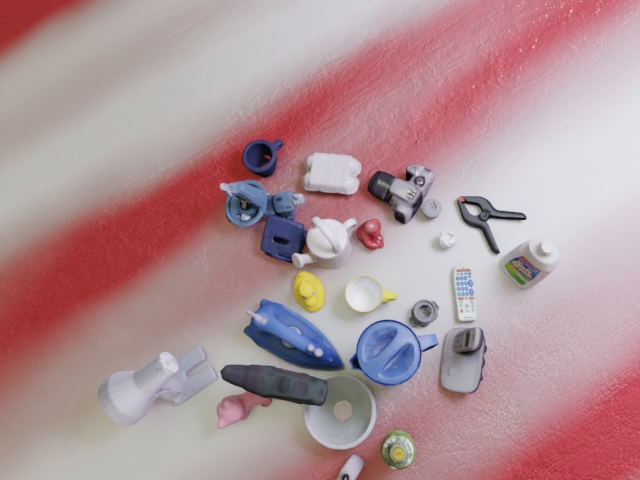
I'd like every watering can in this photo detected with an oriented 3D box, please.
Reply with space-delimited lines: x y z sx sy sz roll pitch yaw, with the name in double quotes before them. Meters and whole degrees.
"watering can" 0.014 0.007 1.370 0.100 0.194 0.173 29 80 15

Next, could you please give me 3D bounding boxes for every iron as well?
"iron" -0.060 0.232 1.344 0.257 0.141 0.119 27 79 14

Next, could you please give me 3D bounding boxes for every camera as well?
"camera" 0.198 -0.135 1.435 0.136 0.101 0.143 30 80 14

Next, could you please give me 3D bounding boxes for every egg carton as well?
"egg carton" 0.030 -0.171 1.483 0.150 0.069 0.107 5 75 9

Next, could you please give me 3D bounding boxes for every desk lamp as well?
"desk lamp" -0.374 0.327 1.322 0.203 0.214 0.118 -35 73 -3

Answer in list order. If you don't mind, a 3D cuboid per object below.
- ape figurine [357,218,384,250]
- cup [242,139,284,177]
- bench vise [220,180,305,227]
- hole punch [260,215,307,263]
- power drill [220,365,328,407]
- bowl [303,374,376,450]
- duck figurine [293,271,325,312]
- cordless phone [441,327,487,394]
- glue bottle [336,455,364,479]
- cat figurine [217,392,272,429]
"ape figurine" 0.127 -0.021 1.417 0.076 0.092 0.078 23 79 13
"cup" -0.140 -0.213 1.504 0.118 0.095 0.091 -37 73 -4
"bench vise" -0.152 -0.110 1.412 0.207 0.220 0.121 -22 73 1
"hole punch" -0.090 0.000 1.440 0.108 0.091 0.101 15 77 12
"power drill" -0.090 0.325 1.287 0.229 0.208 0.076 8 76 10
"bowl" 0.048 0.394 1.320 0.167 0.075 0.167 -2 74 7
"duck figurine" -0.031 0.122 1.401 0.077 0.086 0.104 -23 73 1
"cordless phone" 0.322 0.262 1.263 0.094 0.185 0.147 6 75 10
"glue bottle" 0.060 0.509 1.234 0.037 0.173 0.078 31 81 15
"cat figurine" -0.185 0.382 1.331 0.128 0.118 0.067 -33 73 -2
